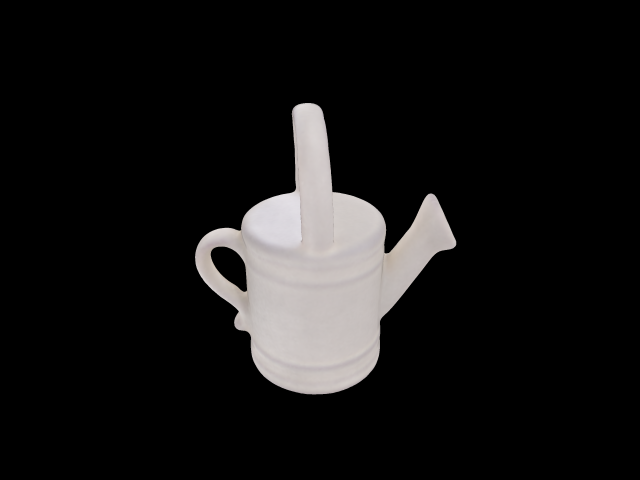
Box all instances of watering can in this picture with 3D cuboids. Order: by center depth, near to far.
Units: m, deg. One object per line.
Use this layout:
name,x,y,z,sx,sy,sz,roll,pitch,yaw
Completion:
watering can,0.003,0.000,0.402,0.173,0.194,0.100,-13,32,-21
